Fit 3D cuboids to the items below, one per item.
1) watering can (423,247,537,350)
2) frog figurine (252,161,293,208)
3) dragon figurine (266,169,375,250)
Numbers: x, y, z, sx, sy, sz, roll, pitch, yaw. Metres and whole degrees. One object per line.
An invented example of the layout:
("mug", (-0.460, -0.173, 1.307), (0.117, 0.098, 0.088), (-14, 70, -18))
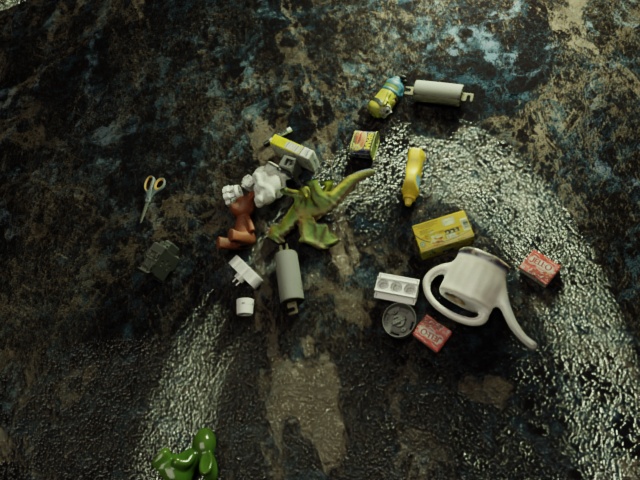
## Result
("watering can", (0.469, 0.150, 1.456), (0.350, 0.102, 0.227), (24, 72, 24))
("frog figurine", (-0.184, -0.178, 1.780), (0.123, 0.135, 0.161), (14, 71, 37))
("dragon figurine", (0.005, -0.087, 1.722), (0.409, 0.121, 0.245), (-13, 79, 11))
